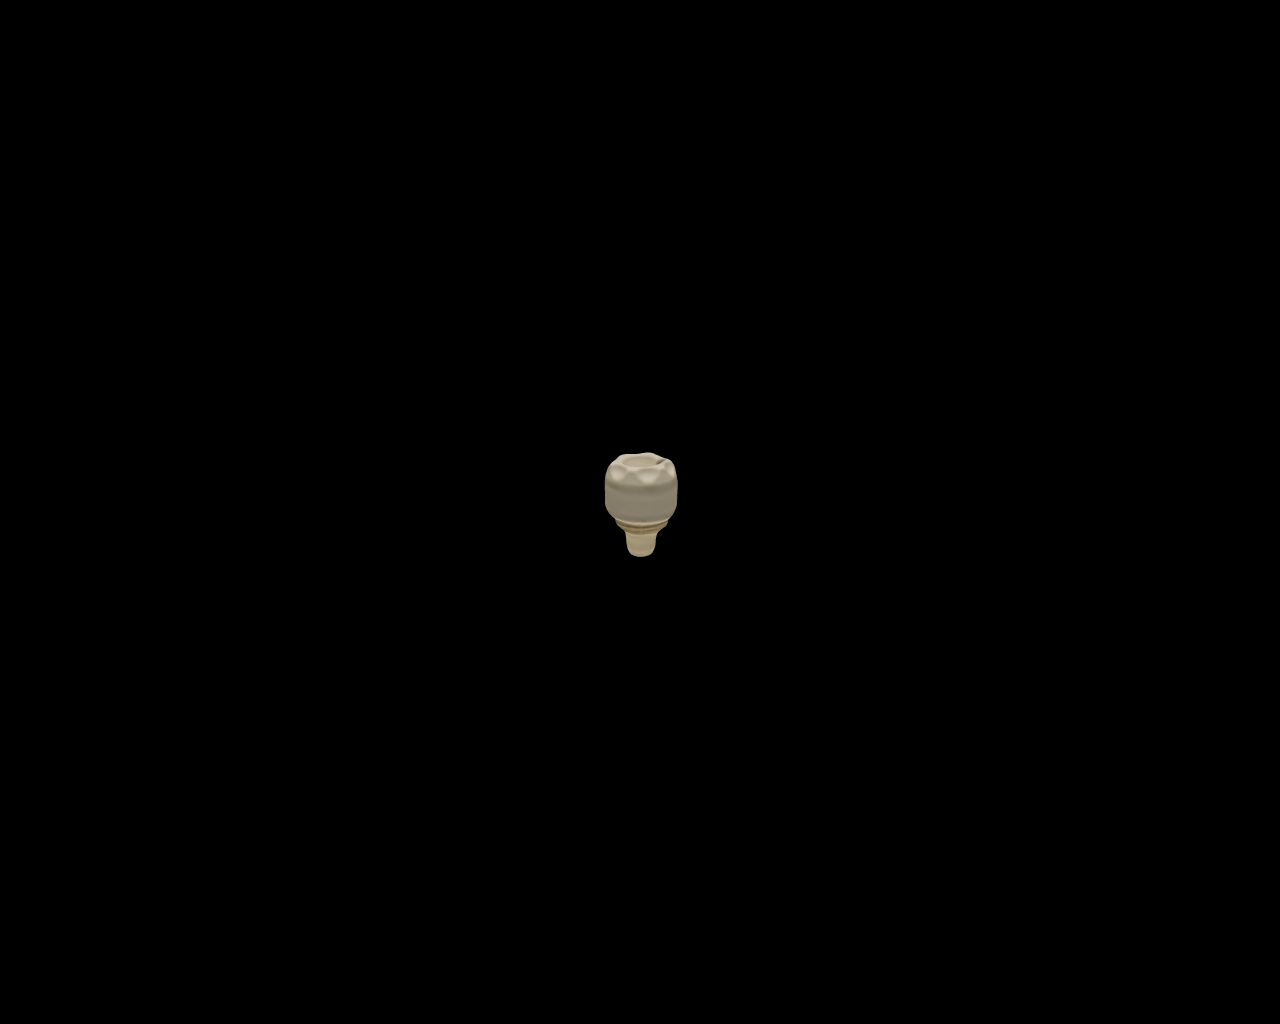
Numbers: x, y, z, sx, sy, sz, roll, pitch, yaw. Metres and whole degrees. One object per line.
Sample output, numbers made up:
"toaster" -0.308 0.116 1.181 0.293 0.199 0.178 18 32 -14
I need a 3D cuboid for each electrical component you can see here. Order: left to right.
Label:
"electrical component" 0.001 -0.003 0.650 0.043 0.062 0.043 0 19 0
